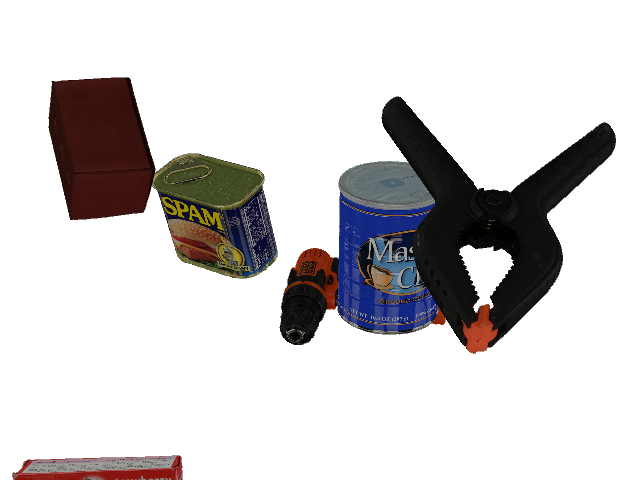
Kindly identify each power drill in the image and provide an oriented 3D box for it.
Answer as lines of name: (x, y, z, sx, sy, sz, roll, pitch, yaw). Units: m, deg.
power drill: (0.050, 0.062, 1.231, 0.188, 0.057, 0.184, 0, 28, 8)

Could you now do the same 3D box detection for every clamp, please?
clamp: (0.102, -0.020, 0.706, 0.165, 0.209, 0.036, 12, -40, 11)

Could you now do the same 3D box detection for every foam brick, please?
foam brick: (-0.144, -0.060, 0.696, 0.051, 0.078, 0.053, -7, -31, -22)

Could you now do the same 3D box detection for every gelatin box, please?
gelatin box: (-0.118, 0.156, 0.577, 0.089, 0.073, 0.030, -2, 5, 0)

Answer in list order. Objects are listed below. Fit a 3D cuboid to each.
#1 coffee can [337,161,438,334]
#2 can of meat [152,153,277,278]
coffee can: (0.068, 0.006, 1.044, 0.103, 0.140, 0.103, 0, 27, 0)
can of meat: (-0.090, -0.020, 0.931, 0.102, 0.084, 0.057, 17, 45, 33)
